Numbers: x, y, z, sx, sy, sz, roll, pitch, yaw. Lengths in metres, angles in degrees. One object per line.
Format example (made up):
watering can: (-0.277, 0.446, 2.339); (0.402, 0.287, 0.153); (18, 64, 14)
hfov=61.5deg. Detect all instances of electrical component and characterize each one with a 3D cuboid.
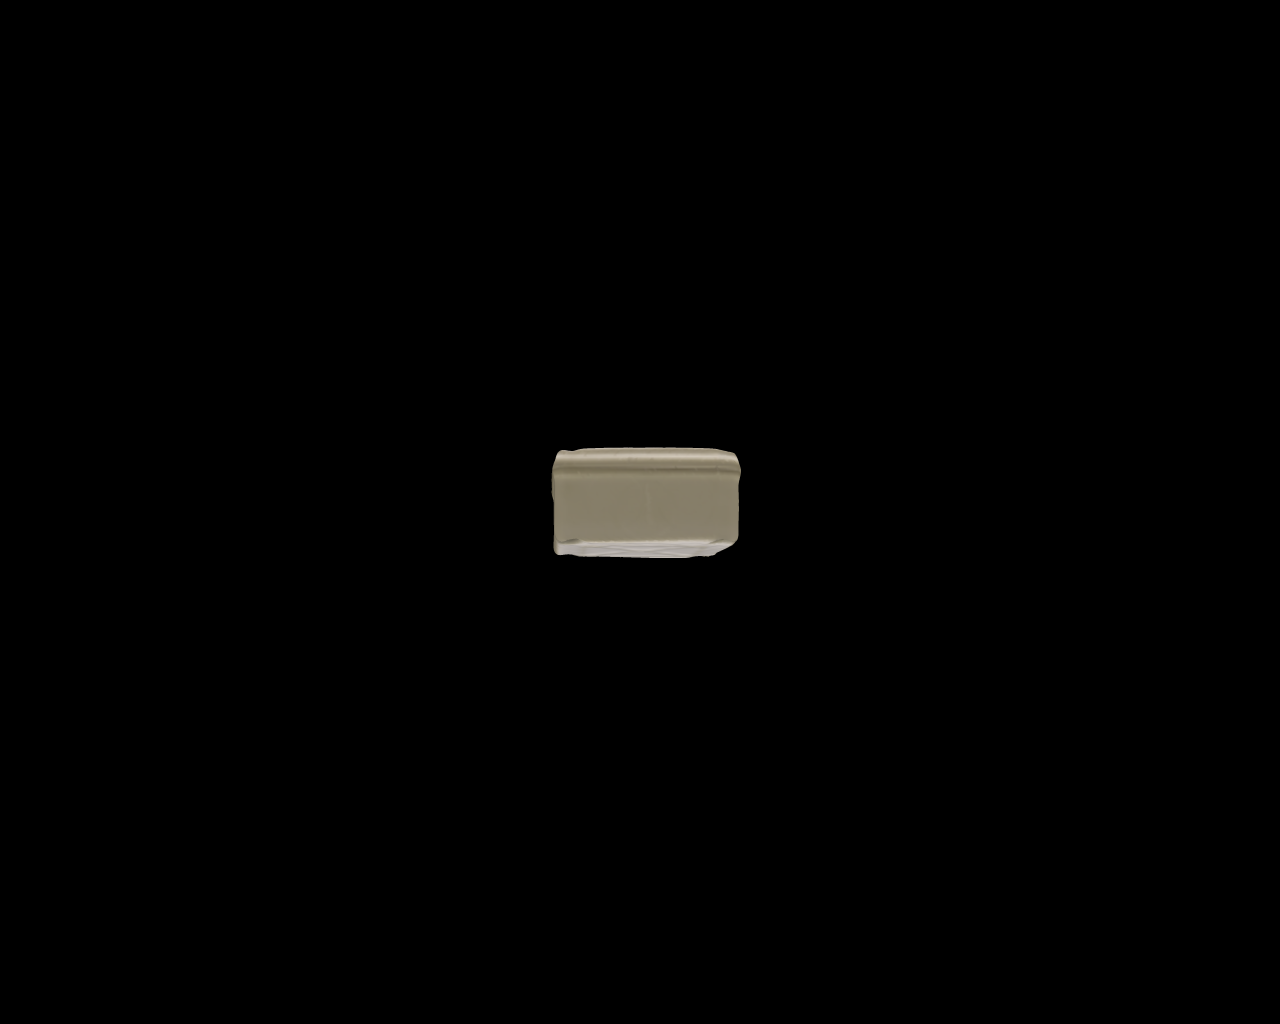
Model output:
electrical component: (0.001, -0.003, 0.650); (0.109, 0.056, 0.108); (1, -7, -5)
